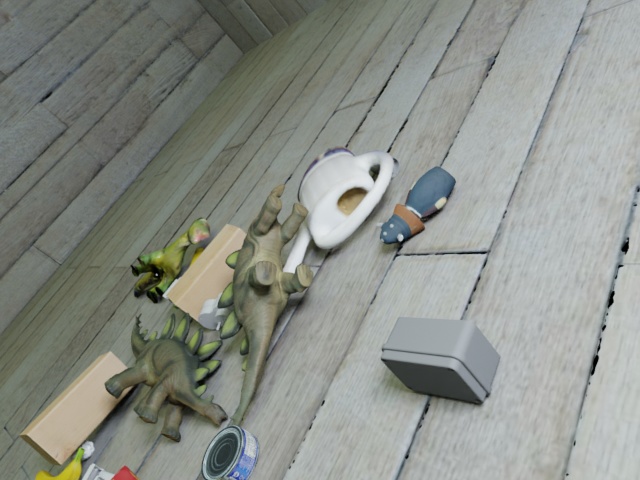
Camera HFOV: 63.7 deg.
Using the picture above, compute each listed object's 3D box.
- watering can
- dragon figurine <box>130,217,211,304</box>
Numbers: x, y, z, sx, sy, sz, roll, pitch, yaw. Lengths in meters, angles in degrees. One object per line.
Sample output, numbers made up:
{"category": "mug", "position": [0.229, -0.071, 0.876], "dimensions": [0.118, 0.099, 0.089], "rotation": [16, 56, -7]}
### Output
{"category": "watering can", "position": [0.003, -0.050, 0.999], "dimensions": [0.103, 0.345, 0.229], "rotation": [37, 15, -28]}
{"category": "dragon figurine", "position": [-0.390, 0.039, 1.394], "dimensions": [0.247, 0.121, 0.406], "rotation": [-49, 13, -30]}
